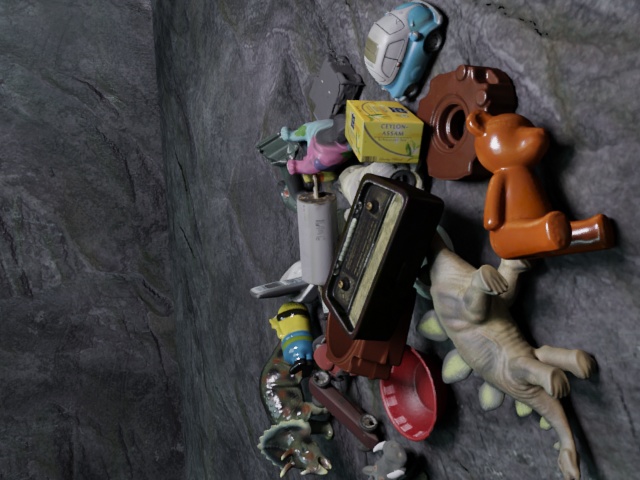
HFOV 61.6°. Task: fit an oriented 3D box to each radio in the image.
[{"bbox_3d":[0.084,0.022,0.794,0.131,0.073,0.229,46,120,56],"label":"radio"}]

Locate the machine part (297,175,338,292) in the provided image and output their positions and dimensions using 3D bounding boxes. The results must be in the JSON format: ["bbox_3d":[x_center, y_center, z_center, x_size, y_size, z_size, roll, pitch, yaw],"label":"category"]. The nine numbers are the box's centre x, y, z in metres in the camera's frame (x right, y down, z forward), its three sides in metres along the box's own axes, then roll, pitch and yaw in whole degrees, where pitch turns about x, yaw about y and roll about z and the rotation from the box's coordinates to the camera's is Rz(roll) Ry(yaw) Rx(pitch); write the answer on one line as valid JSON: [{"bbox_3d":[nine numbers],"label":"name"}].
[{"bbox_3d":[-0.002,-0.003,1.033,0.079,0.079,0.243,37,134,56],"label":"machine part"}]

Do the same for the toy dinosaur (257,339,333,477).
[{"bbox_3d":[-0.073,0.354,1.240,0.131,0.192,0.405,-60,43,43],"label":"toy dinosaur"}]

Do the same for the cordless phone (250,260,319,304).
[{"bbox_3d":[-0.085,0.106,1.248,0.147,0.184,0.088,20,115,61],"label":"cordless phone"}]

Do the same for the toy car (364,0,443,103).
[{"bbox_3d":[0.125,-0.317,0.894,0.109,0.103,0.161,62,141,42],"label":"toy car"}]

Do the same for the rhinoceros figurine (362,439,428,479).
[{"bbox_3d":[0.124,0.418,0.953,0.073,0.112,0.190,-119,29,-45],"label":"rhinoceros figurine"}]

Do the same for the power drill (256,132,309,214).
[{"bbox_3d":[-0.074,-0.142,1.244,0.232,0.086,0.207,46,160,46],"label":"power drill"}]

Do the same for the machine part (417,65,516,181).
[{"bbox_3d":[0.209,-0.169,0.795,0.179,0.056,0.179,14,106,63],"label":"machine part"}]

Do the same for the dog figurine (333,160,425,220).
[{"bbox_3d":[0.105,-0.115,0.973,0.172,0.121,0.191,-40,31,18],"label":"dog figurine"}]

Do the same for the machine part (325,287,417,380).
[{"bbox_3d":[0.082,0.135,0.960,0.201,0.087,0.201,178,107,-74],"label":"machine part"}]

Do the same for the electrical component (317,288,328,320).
[{"bbox_3d":[0.029,0.114,1.176,0.075,0.048,0.119,-32,64,59],"label":"electrical component"}]

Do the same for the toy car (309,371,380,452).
[{"bbox_3d":[0.052,0.350,1.107,0.202,0.053,0.089,34,136,35],"label":"toy car"}]

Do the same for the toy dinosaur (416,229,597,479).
[{"bbox_3d":[0.213,0.097,0.744,0.198,0.105,0.471,-57,47,50],"label":"toy dinosaur"}]

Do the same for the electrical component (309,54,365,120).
[{"bbox_3d":[0.030,-0.302,1.127,0.115,0.058,0.134,66,145,39],"label":"electrical component"}]

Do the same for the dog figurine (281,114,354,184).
[{"bbox_3d":[0.045,-0.191,1.072,0.219,0.191,0.108,-11,77,28],"label":"dog figurine"}]

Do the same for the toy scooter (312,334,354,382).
[{"bbox_3d":[0.051,0.240,1.120,0.135,0.075,0.183,64,143,28],"label":"toy scooter"}]

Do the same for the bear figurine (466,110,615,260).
[{"bbox_3d":[0.257,-0.076,0.650,0.132,0.120,0.195,-15,74,58],"label":"bear figurine"}]

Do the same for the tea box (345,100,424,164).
[{"bbox_3d":[0.100,-0.181,0.883,0.170,0.098,0.068,-108,18,-65],"label":"tea box"}]

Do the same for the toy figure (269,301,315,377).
[{"bbox_3d":[-0.051,0.223,1.238,0.089,0.082,0.180,-32,43,10],"label":"toy figure"}]
